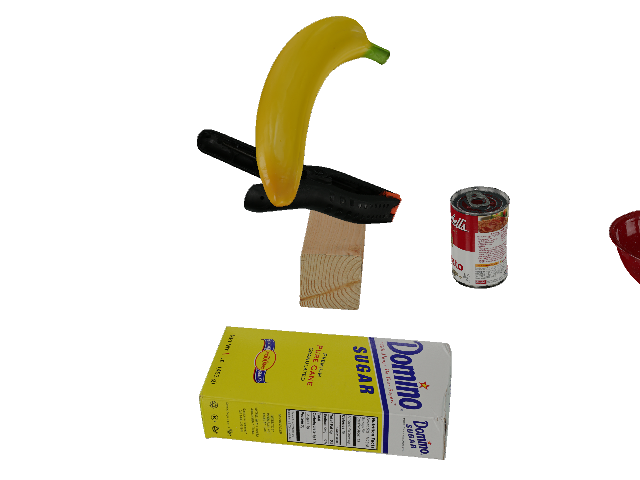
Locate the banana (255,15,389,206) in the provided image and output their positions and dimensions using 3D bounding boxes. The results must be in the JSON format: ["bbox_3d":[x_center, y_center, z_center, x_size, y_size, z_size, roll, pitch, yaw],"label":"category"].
[{"bbox_3d":[-0.006,-0.107,0.762,0.069,0.197,0.037,40,-40,-8],"label":"banana"}]

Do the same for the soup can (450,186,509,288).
[{"bbox_3d":[0.187,-0.003,1.251,0.068,0.102,0.068,-4,29,2],"label":"soup can"}]

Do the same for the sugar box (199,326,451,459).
[{"bbox_3d":[0.007,0.109,0.786,0.176,0.048,0.093,1,31,9],"label":"sugar box"}]

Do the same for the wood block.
[{"bbox_3d":[0.022,0.021,1.652,0.091,0.090,0.206,3,24,3],"label":"wood block"}]

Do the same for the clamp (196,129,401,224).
[{"bbox_3d":[-0.010,-0.048,1.042,0.209,0.036,0.165,15,20,-22],"label":"clamp"}]

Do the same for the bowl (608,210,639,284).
[{"bbox_3d":[0.392,0.021,1.155,0.162,0.055,0.162,0,26,0],"label":"bowl"}]
